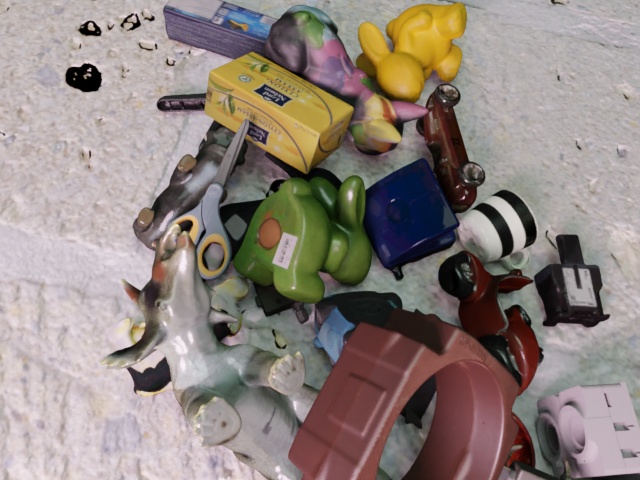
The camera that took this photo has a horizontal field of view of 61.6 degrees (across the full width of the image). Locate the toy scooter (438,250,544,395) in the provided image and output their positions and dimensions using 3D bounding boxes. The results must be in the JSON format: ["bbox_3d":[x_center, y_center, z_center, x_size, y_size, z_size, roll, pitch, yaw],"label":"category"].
[{"bbox_3d":[0.230,0.094,0.675,0.135,0.075,0.184,-11,75,-38],"label":"toy scooter"}]

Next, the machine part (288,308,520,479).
[{"bbox_3d":[0.082,0.179,0.486,0.201,0.087,0.201,40,73,-35],"label":"machine part"}]

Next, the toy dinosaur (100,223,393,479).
[{"bbox_3d":[-0.064,0.173,0.553,0.131,0.192,0.404,-49,122,-23],"label":"toy dinosaur"}]

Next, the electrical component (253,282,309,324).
[{"bbox_3d":[-0.052,0.068,0.684,0.063,0.021,0.094,-20,69,-15],"label":"electrical component"}]

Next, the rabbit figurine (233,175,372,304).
[{"bbox_3d":[-0.001,-0.002,0.658,0.121,0.170,0.159,6,82,42],"label":"rabbit figurine"}]

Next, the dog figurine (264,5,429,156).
[{"bbox_3d":[0.040,-0.213,0.753,0.219,0.191,0.108,27,57,24],"label":"dog figurine"}]

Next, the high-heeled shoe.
[{"bbox_3d":[-0.069,-0.002,0.708,0.145,0.086,0.248,38,82,-21],"label":"high-heeled shoe"}]

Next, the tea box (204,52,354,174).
[{"bbox_3d":[-0.055,-0.170,0.705,0.170,0.068,0.098,31,43,10],"label":"tea box"}]

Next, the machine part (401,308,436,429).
[{"bbox_3d":[0.125,0.155,0.655,0.084,0.039,0.139,26,62,-3],"label":"machine part"}]

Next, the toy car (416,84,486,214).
[{"bbox_3d":[0.179,-0.132,0.771,0.053,0.089,0.202,-4,66,-12],"label":"toy car"}]

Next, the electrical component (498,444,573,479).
[{"bbox_3d":[0.215,0.255,0.543,0.102,0.045,0.078,16,92,4],"label":"electrical component"}]

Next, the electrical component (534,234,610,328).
[{"bbox_3d":[0.332,0.055,0.721,0.075,0.047,0.119,0,64,-7],"label":"electrical component"}]

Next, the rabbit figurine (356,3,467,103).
[{"bbox_3d":[0.133,-0.283,0.824,0.162,0.121,0.173,20,64,9],"label":"rabbit figurine"}]

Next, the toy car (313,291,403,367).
[{"bbox_3d":[0.056,0.125,0.620,0.109,0.162,0.102,-5,109,-17],"label":"toy car"}]

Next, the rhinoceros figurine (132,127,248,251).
[{"bbox_3d":[-0.161,-0.064,0.695,0.073,0.112,0.190,37,77,-12],"label":"rhinoceros figurine"}]

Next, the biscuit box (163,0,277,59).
[{"bbox_3d":[-0.139,-0.327,0.845,0.203,0.062,0.059,20,63,3],"label":"biscuit box"}]

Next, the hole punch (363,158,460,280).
[{"bbox_3d":[0.115,-0.033,0.711,0.116,0.092,0.142,-22,72,-3],"label":"hole punch"}]

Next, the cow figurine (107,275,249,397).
[{"bbox_3d":[-0.148,0.109,0.627,0.167,0.068,0.098,-25,77,-14],"label":"cow figurine"}]
